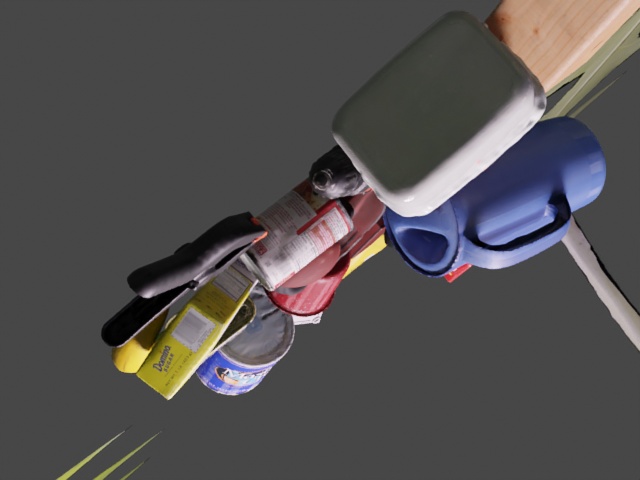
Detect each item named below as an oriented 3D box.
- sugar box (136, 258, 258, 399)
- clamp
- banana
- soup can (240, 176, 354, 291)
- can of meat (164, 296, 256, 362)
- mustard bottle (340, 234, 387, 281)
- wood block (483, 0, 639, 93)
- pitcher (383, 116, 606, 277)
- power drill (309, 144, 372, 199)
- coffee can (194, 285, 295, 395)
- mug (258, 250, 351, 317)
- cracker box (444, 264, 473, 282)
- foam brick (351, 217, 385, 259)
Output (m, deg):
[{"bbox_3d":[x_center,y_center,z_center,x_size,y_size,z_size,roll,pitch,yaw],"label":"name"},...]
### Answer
[{"bbox_3d":[-0.113,0.077,1.028,0.093,0.048,0.176,-52,-175,15],"label":"sugar box"},{"bbox_3d":[-0.111,0.022,0.908,0.171,0.039,0.120,-40,179,-27],"label":"clamp"},{"bbox_3d":[-0.175,0.094,1.041,0.069,0.037,0.198,-57,180,-19],"label":"banana"},{"bbox_3d":[-0.027,-0.006,1.032,0.102,0.068,0.068,-38,172,-10],"label":"soup can"},{"bbox_3d":[-0.125,0.097,1.205,0.102,0.057,0.084,-38,174,-13],"label":"can of meat"},{"bbox_3d":[0.007,0.044,1.530,0.191,0.058,0.096,-40,179,-2],"label":"mustard bottle"},{"bbox_3d":[0.242,-0.232,0.951,0.090,0.090,0.206,-36,172,-32],"label":"wood block"},{"bbox_3d":[0.203,-0.051,1.174,0.242,0.149,0.145,-20,176,-28],"label":"pitcher"},{"bbox_3d":[0.082,-0.114,0.992,0.188,0.057,0.184,-41,176,26],"label":"power drill"},{"bbox_3d":[-0.098,0.127,1.329,0.102,0.103,0.140,-36,172,-26],"label":"coffee can"},{"bbox_3d":[-0.025,0.030,1.242,0.117,0.093,0.082,3,148,-20],"label":"mug"},{"bbox_3d":[0.203,-0.069,1.426,0.213,0.164,0.072,-35,173,-30],"label":"cracker box"},{"bbox_3d":[0.060,-0.023,1.428,0.052,0.051,0.078,-33,170,-47],"label":"foam brick"}]
